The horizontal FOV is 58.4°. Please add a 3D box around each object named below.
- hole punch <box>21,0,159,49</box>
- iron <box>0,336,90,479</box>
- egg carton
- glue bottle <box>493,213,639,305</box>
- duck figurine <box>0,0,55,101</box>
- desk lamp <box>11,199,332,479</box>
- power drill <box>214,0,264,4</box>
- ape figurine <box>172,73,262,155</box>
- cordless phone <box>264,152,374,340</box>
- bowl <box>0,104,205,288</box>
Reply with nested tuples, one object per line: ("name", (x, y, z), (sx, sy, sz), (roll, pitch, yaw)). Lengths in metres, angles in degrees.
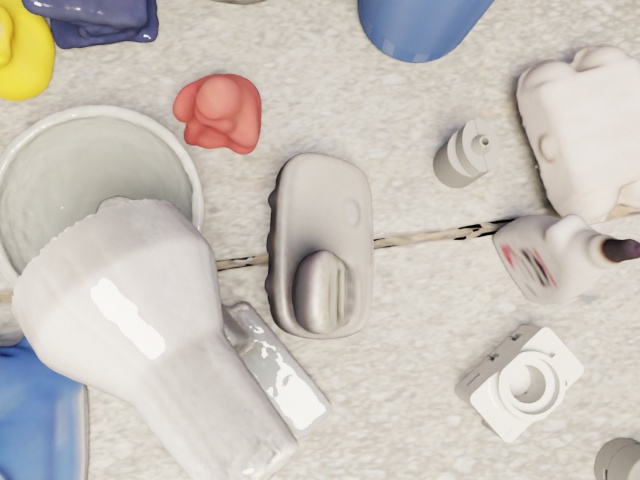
("hole punch", (-0.190, -0.227, 0.477), (0.101, 0.091, 0.109), (-7, 85, -4))
("iron", (-0.244, 0.192, 0.408), (0.118, 0.141, 0.258), (-5, 85, -3))
("egg carton", (0.235, -0.091, 0.499), (0.107, 0.069, 0.150), (-18, 86, -5))
("glue bottle", (0.188, 0.012, 0.434), (0.037, 0.173, 0.078), (-34, 87, -5))
("duck figurine", (-0.273, -0.176, 0.470), (0.077, 0.086, 0.104), (-19, 86, -5))
("desk lamp", (-0.080, 0.085, 0.392), (0.118, 0.213, 0.203), (-41, 88, -6))
("power drill", (-0.072, -0.272, 0.429), (0.075, 0.208, 0.230), (1, 84, -3))
("ape figurine", (-0.081, -0.108, 0.471), (0.076, 0.092, 0.078), (-43, 88, -6))
("cordless phone", (0.004, 0.001, 0.419), (0.094, 0.185, 0.148), (-2, 84, -3))
("bowl", (-0.172, -0.020, 0.466), (0.167, 0.074, 0.167), (0, 84, -3))
